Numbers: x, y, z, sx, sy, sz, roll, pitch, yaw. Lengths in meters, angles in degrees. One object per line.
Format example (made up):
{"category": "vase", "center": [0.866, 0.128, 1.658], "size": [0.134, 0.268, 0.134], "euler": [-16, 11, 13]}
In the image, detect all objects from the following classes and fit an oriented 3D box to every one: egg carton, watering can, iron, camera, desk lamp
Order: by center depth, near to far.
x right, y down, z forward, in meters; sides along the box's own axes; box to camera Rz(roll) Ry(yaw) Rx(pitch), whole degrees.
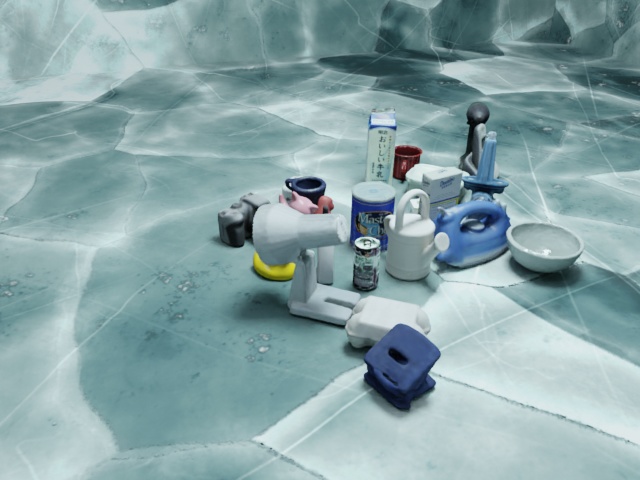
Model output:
{"category": "egg carton", "center": [0.126, 0.160, 1.053], "size": [0.150, 0.069, 0.107], "euler": [10, 31, 15]}
{"category": "desk lamp", "center": [-0.023, 0.036, 1.119], "size": [0.202, 0.214, 0.118], "euler": [11, 32, 16]}
{"category": "watering can", "center": [0.204, -0.016, 1.233], "size": [0.172, 0.194, 0.101], "euler": [18, 35, 27]}
{"category": "iron", "center": [0.358, -0.034, 1.321], "size": [0.259, 0.141, 0.118], "euler": [-14, 33, -23]}
{"category": "camera", "center": [-0.152, -0.046, 1.368], "size": [0.143, 0.101, 0.136], "euler": [-25, 39, -37]}

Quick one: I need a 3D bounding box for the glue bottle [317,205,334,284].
{"category": "glue bottle", "center": [0.011, 0.004, 1.214], "size": [0.037, 0.173, 0.078], "euler": [-1, 30, -3]}

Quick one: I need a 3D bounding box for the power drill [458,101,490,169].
{"category": "power drill", "center": [0.475, -0.323, 1.752], "size": [0.075, 0.208, 0.230], "euler": [7, 31, 10]}

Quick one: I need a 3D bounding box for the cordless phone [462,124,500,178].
{"category": "cordless phone", "center": [0.472, -0.253, 1.655], "size": [0.094, 0.185, 0.148], "euler": [16, 34, 25]}

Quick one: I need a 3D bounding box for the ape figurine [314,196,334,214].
{"category": "ape figurine", "center": [0.015, -0.066, 1.416], "size": [0.076, 0.092, 0.077], "euler": [-17, 35, -27]}

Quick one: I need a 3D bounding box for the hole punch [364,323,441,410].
{"category": "hole punch", "center": [0.135, 0.207, 0.952], "size": [0.101, 0.091, 0.108], "euler": [-21, 37, -33]}

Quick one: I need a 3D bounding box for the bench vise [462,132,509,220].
{"category": "bench vise", "center": [0.425, -0.148, 1.440], "size": [0.121, 0.220, 0.207], "euler": [1, 30, 0]}

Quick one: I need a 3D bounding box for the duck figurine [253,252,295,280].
{"category": "duck figurine", "center": [-0.099, 0.032, 1.250], "size": [0.104, 0.086, 0.078], "euler": [17, 34, 26]}

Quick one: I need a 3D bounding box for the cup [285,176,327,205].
{"category": "cup", "center": [-0.041, -0.109, 1.485], "size": [0.117, 0.095, 0.092], "euler": [17, 34, 25]}

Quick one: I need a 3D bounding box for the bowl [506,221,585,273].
{"category": "bowl", "center": [0.499, 0.026, 1.288], "size": [0.167, 0.075, 0.167], "euler": [1, 30, 0]}

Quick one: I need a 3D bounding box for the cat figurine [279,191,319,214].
{"category": "cat figurine", "center": [-0.061, -0.072, 1.398], "size": [0.067, 0.118, 0.127], "euler": [-22, 37, -34]}
